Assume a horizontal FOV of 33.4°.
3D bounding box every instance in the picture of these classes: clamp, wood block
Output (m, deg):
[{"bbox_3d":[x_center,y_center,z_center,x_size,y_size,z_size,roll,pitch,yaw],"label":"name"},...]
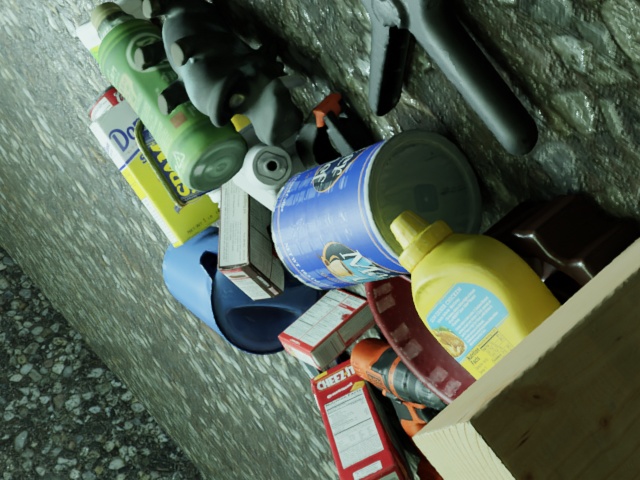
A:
[{"bbox_3d":[0.063,-0.148,0.683,0.165,0.036,0.210,30,150,47],"label":"clamp"},{"bbox_3d":[0.164,0.073,0.579,0.090,0.205,0.091,51,160,3],"label":"wood block"},{"bbox_3d":[0.012,-0.054,0.938,0.120,0.039,0.171,8,133,32],"label":"clamp"}]

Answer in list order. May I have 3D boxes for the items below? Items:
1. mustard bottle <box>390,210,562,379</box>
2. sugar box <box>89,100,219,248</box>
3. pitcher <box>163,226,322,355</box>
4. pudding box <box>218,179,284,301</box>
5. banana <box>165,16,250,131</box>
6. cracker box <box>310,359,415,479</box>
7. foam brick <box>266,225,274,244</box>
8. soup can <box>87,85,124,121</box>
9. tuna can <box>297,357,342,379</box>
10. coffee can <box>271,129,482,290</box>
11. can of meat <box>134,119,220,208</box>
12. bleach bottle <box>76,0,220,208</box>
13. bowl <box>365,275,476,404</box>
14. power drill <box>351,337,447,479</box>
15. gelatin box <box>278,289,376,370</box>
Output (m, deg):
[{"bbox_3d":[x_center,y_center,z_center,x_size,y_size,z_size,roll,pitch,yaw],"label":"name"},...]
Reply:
[{"bbox_3d":[0.117,0.054,0.703,0.192,0.058,0.096,47,148,11],"label":"mustard bottle"},{"bbox_3d":[-0.181,-0.089,1.254,0.176,0.093,0.048,55,160,-9],"label":"sugar box"},{"bbox_3d":[-0.097,0.054,1.279,0.243,0.144,0.149,17,121,65],"label":"pitcher"},{"bbox_3d":[-0.070,-0.006,1.104,0.090,0.039,0.113,47,-144,-57],"label":"pudding box"},{"bbox_3d":[-0.095,-0.143,1.057,0.197,0.037,0.070,64,-179,-23],"label":"banana"},{"bbox_3d":[0.063,0.263,1.227,0.214,0.072,0.164,-112,-4,-62],"label":"cracker box"},{"bbox_3d":[-0.007,0.001,1.076,0.078,0.053,0.051,24,146,53],"label":"foam brick"},{"bbox_3d":[-0.229,-0.137,1.316,0.102,0.068,0.068,49,160,9],"label":"soup can"},{"bbox_3d":[-0.006,0.142,1.328,0.086,0.033,0.086,53,167,18],"label":"tuna can"},{"bbox_3d":[0.040,-0.019,0.818,0.103,0.102,0.141,57,149,-11],"label":"coffee can"},{"bbox_3d":[-0.132,-0.096,1.123,0.057,0.084,0.102,-90,-26,-58],"label":"can of meat"},{"bbox_3d":[-0.166,-0.144,1.174,0.250,0.068,0.103,57,162,-18],"label":"bleach bottle"},{"bbox_3d":[0.112,0.075,0.927,0.162,0.055,0.162,45,159,22],"label":"bowl"},{"bbox_3d":[0.119,0.192,1.115,0.187,0.057,0.185,63,162,-18],"label":"power drill"},{"bbox_3d":[0.010,0.094,1.142,0.073,0.089,0.030,18,143,59],"label":"gelatin box"}]
